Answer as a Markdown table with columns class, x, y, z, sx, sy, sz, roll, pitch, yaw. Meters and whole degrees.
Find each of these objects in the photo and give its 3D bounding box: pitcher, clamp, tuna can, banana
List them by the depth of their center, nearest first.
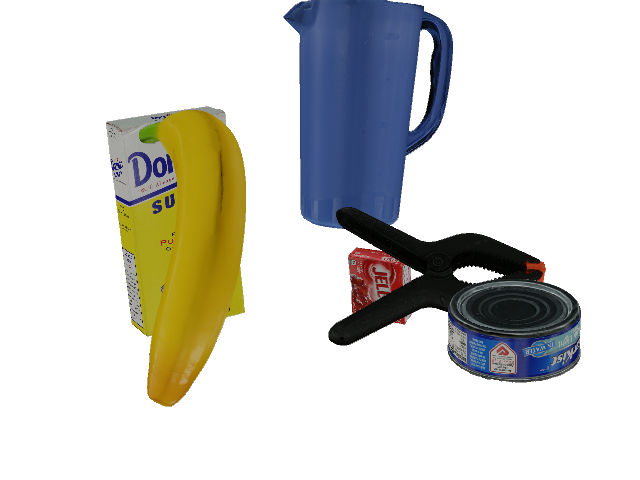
| class | x | y | z | sx | sy | sz | roll | pitch | yaw |
| --- | --- | --- | --- | --- | --- | --- | --- | --- | --- |
| banana | -0.066 | -0.008 | 0.567 | 0.037 | 0.198 | 0.070 | 21 | -49 | -29 |
| tuna can | 0.125 | 0.056 | 0.690 | 0.086 | 0.034 | 0.086 | -3 | 22 | 1 |
| clamp | 0.106 | 0.040 | 1.016 | 0.210 | 0.164 | 0.036 | 6 | -40 | 9 |
| pitcher | 0.048 | -0.139 | 1.149 | 0.149 | 0.243 | 0.144 | 8 | 11 | 26 |

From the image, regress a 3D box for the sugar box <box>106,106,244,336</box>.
| class | x | y | z | sx | sy | sz | roll | pitch | yaw |
| --- | --- | --- | --- | --- | --- | --- | --- | --- | --- |
| sugar box | -0.119 | -0.017 | 0.887 | 0.093 | 0.176 | 0.048 | -13 | 20 | -26 |

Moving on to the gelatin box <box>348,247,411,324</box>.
| class | x | y | z | sx | sy | sz | roll | pitch | yaw |
| --- | --- | --- | --- | --- | --- | --- | --- | --- | --- |
| gelatin box | 0.075 | 0.056 | 1.335 | 0.073 | 0.089 | 0.030 | 9 | 31 | 25 |
